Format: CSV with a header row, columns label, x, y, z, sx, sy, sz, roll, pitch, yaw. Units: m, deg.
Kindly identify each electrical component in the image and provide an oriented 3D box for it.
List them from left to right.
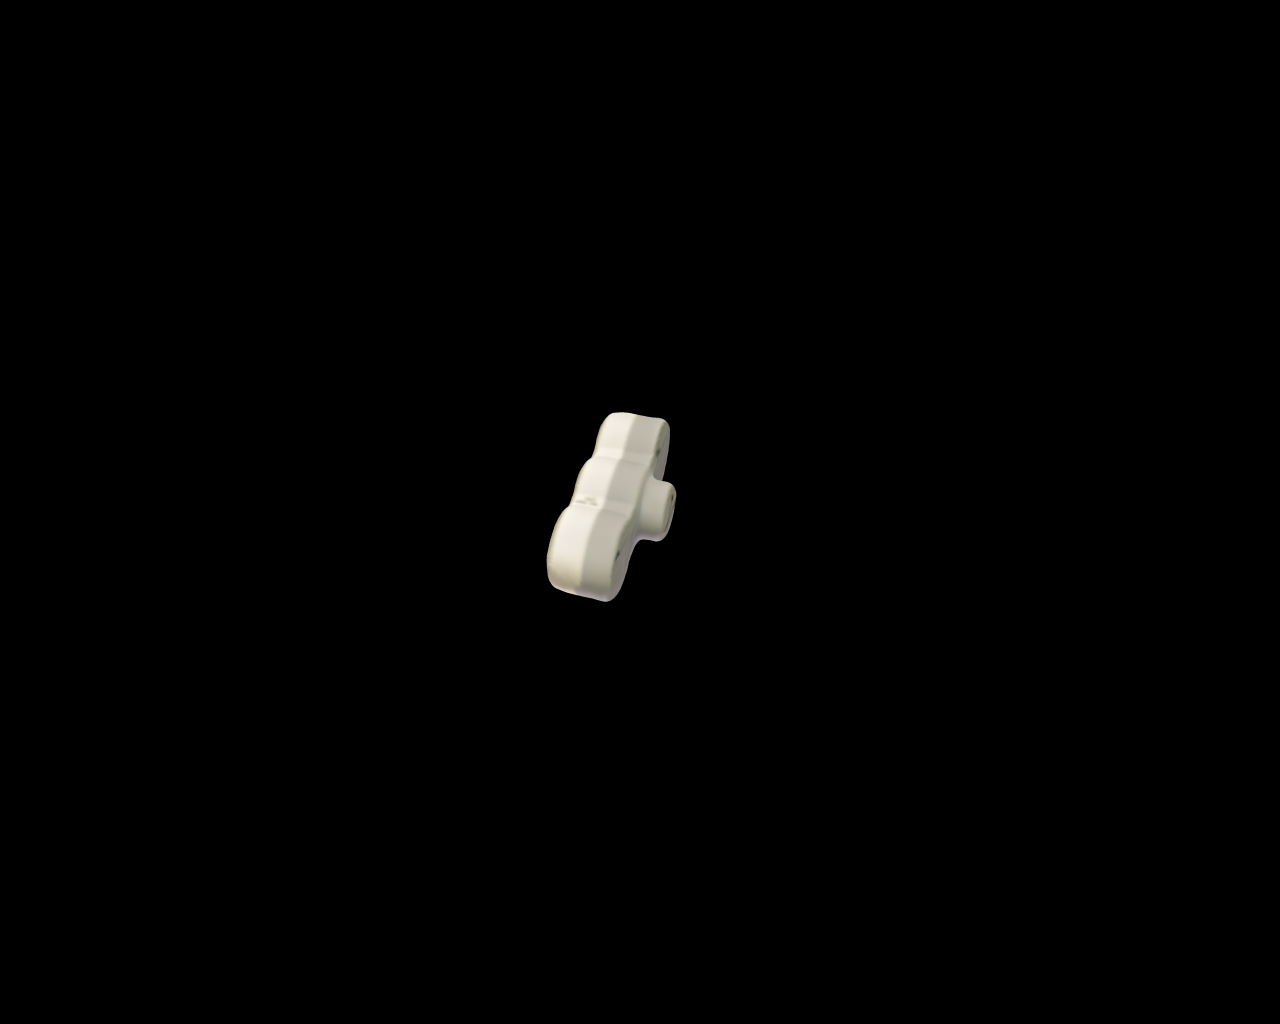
label,x,y,z,sx,sy,sz,roll,pitch,yaw
electrical component,0.001,-0.003,0.650,0.074,0.052,0.138,11,47,11
